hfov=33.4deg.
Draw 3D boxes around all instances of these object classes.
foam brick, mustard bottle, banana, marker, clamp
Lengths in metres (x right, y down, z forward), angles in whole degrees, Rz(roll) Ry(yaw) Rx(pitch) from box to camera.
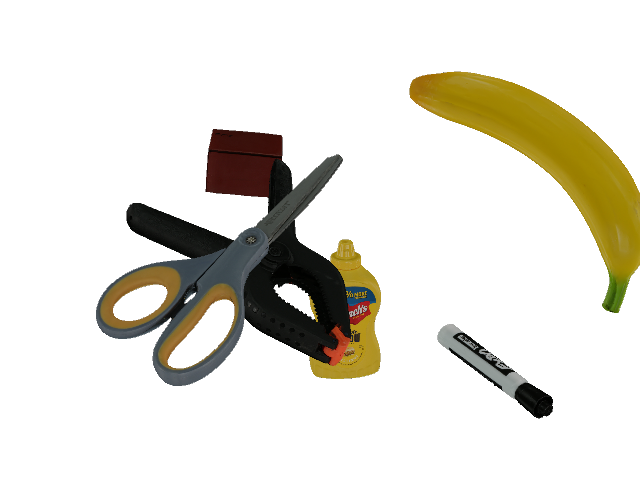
[{"bbox_3d":[-0.080,-0.082,1.134,0.078,0.051,0.053,5,31,-2],"label":"foam brick"},{"bbox_3d":[0.034,0.091,1.442,0.096,0.192,0.058,-2,20,-6],"label":"mustard bottle"},{"bbox_3d":[0.140,-0.049,0.668,0.070,0.198,0.037,-42,-14,8],"label":"banana"},{"bbox_3d":[0.131,0.097,0.801,0.020,0.020,0.121,0,23,-33],"label":"marker"},{"bbox_3d":[-0.053,0.020,0.879,0.164,0.210,0.036,-15,-36,-30],"label":"clamp"}]

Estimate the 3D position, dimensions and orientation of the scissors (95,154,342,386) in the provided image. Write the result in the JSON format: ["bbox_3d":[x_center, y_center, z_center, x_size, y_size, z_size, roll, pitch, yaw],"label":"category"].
[{"bbox_3d":[-0.062,0.005,0.648,0.096,0.016,0.201,12,47,16],"label":"scissors"}]
